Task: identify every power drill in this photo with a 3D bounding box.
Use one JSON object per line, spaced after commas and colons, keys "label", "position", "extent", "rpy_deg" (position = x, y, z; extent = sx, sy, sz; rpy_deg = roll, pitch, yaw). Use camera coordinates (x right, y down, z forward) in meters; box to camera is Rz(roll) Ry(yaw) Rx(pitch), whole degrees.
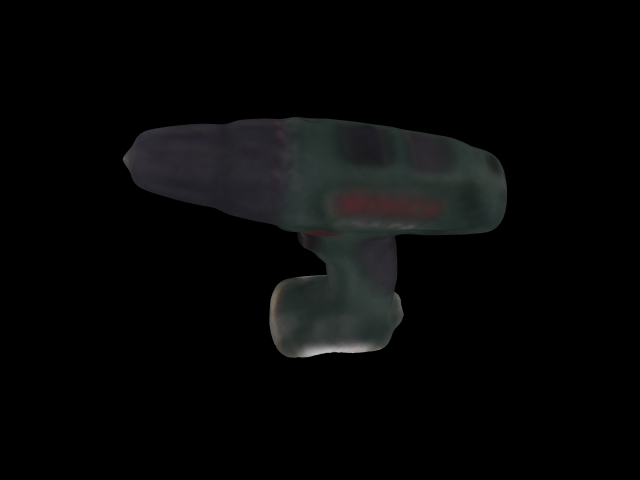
{"label": "power drill", "position": [0.004, 0.001, 0.400], "extent": [0.229, 0.208, 0.075], "rpy_deg": [-5, 53, -4]}
